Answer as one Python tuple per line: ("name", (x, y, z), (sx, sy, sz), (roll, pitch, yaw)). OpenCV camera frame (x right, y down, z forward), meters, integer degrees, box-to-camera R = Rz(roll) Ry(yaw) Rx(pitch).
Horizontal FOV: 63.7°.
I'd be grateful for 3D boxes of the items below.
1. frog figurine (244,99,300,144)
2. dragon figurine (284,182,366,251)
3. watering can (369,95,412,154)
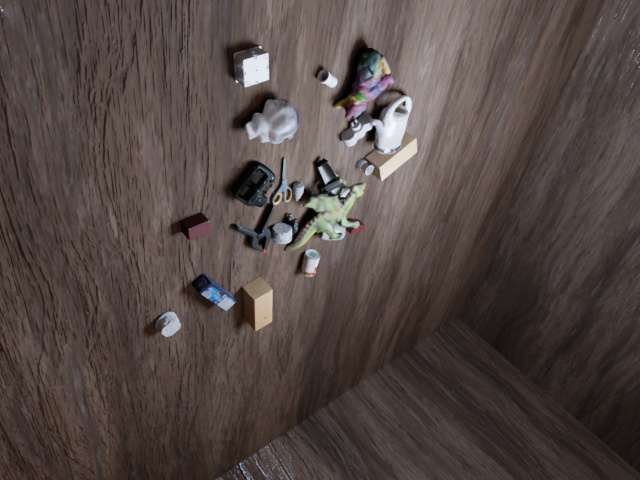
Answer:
("frog figurine", (-0.149, -0.361, 1.569), (0.160, 0.123, 0.137), (-8, 98, -34))
("dragon figurine", (0.006, -0.101, 2.003), (0.410, 0.125, 0.238), (-28, 138, 1))
("watering can", (0.254, -0.425, 1.956), (0.354, 0.105, 0.219), (-40, 150, -45))
